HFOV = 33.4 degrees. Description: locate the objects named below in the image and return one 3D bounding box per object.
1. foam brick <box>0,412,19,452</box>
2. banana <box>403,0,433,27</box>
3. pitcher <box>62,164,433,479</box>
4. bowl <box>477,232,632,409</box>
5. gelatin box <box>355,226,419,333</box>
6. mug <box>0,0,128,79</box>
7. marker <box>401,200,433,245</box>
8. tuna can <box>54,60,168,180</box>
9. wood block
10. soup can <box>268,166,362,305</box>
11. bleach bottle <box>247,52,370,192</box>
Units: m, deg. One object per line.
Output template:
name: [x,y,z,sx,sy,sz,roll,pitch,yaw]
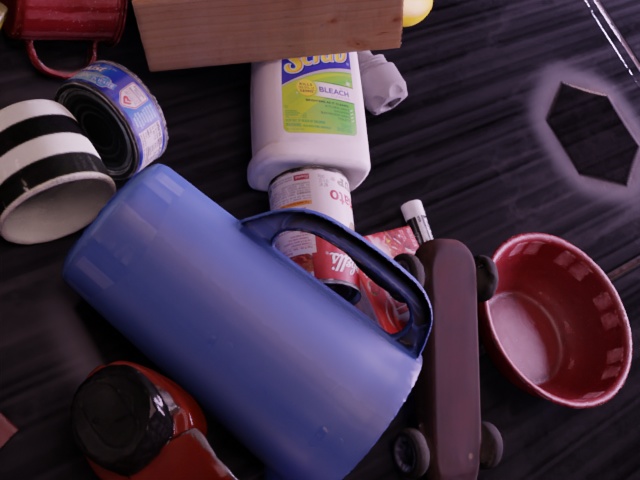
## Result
foam brick: [-0.236,0.116,0.657,0.078,0.053,0.051,43,51,-4]
banana: [0.034,-0.242,1.023,0.197,0.037,0.069,10,42,-28]
pitcher: [-0.050,0.052,0.751,0.243,0.145,0.149,40,51,-3]
bowl: [0.194,0.077,0.935,0.161,0.055,0.162,14,59,-25]
gelatin box: [0.059,0.038,0.891,0.073,0.030,0.089,-14,73,-35]
mug: [-0.201,-0.183,0.823,0.081,0.093,0.117,-5,105,-28]
marker: [0.098,0.023,0.929,0.020,0.020,0.121,-6,69,-33]
tuna can: [-0.156,-0.088,0.792,0.086,0.086,0.033,47,53,-2]
wood block: [-0.041,-0.204,0.848,0.206,0.090,0.091,-6,62,-1]
soup can: [-0.006,0.001,0.846,0.068,0.069,0.102,9,62,-27]
bleach bottle: [-0.019,-0.164,0.915,0.102,0.068,0.251,3,66,-22]
